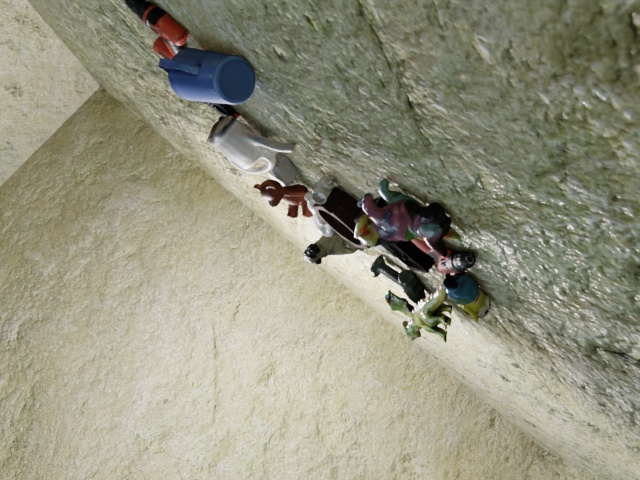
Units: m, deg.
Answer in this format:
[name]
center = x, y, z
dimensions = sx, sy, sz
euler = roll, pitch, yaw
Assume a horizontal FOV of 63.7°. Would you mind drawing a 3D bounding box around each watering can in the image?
[watering can]
center = -0.219, -0.297, 1.578
dimensions = 0.222, 0.106, 0.345
euler = 38, -24, -21

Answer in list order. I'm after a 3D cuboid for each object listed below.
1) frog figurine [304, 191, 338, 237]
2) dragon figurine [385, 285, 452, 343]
[frog figurine]
center = 0.005, -0.087, 1.725
dimensions = 0.158, 0.121, 0.140
euler = 31, 15, -20
[dragon figurine]
center = 0.334, 0.239, 1.779
dimensions = 0.243, 0.125, 0.400
euler = 13, -38, 25
